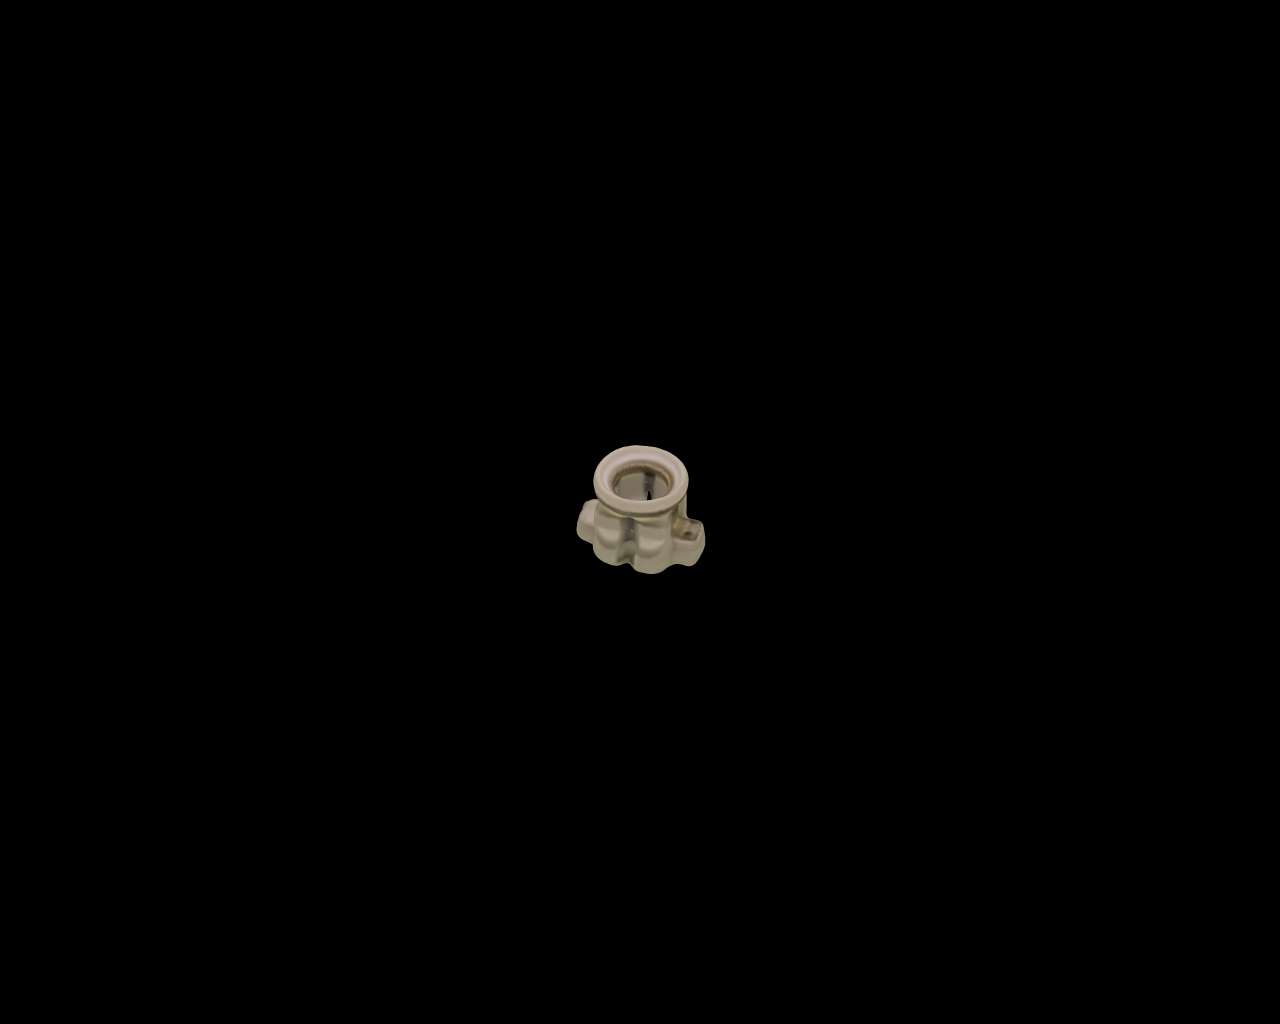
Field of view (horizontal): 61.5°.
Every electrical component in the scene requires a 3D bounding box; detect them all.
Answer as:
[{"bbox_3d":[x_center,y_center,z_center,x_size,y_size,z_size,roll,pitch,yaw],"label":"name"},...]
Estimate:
[{"bbox_3d":[0.001,-0.003,0.650,0.078,0.056,0.058,14,44,15],"label":"electrical component"}]
